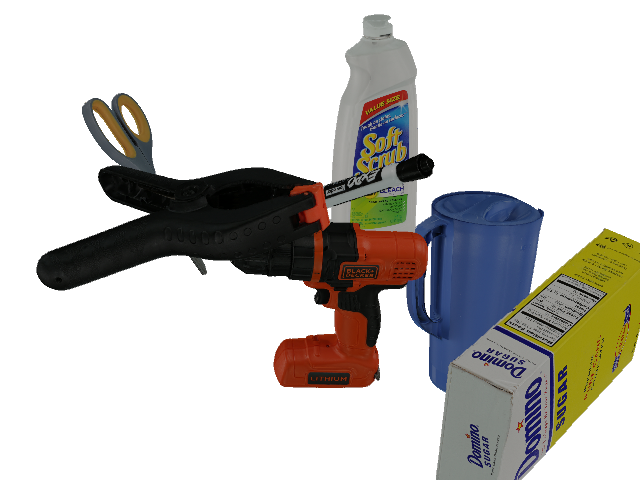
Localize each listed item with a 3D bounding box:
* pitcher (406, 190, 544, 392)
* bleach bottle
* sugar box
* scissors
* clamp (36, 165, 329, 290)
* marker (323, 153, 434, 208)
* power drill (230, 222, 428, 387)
[{"bbox_3d":[0.185,0.069,1.307,0.149,0.243,0.144,7,20,13],"label":"pitcher"},{"bbox_3d":[0.055,-0.118,1.164,0.102,0.251,0.068,-6,26,-9],"label":"bleach bottle"},{"bbox_3d":[0.138,0.072,0.634,0.048,0.093,0.175,24,41,30],"label":"sugar box"},{"bbox_3d":[-0.163,-0.065,1.061,0.016,0.201,0.096,-25,27,25],"label":"scissors"},{"bbox_3d":[-0.084,-0.009,0.639,0.172,0.039,0.120,-1,40,23],"label":"clamp"},{"bbox_3d":[0.040,-0.045,0.834,0.020,0.020,0.121,0,-11,-45],"label":"marker"},{"bbox_3d":[0.000,0.063,1.026,0.184,0.188,0.057,2,43,-8],"label":"power drill"}]
